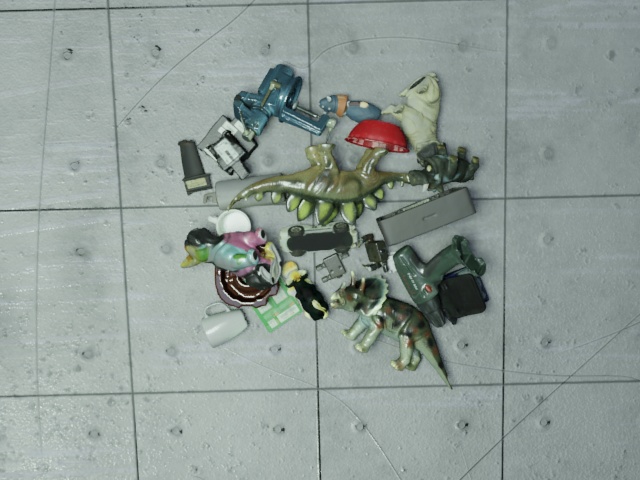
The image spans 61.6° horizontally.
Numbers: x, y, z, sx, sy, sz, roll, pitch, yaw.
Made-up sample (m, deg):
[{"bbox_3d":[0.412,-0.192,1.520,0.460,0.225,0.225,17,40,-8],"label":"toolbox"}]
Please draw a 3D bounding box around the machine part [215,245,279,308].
[{"bbox_3d":[-0.184,0.089,1.374,0.179,0.056,0.179,0,93,0],"label":"machine part"}]

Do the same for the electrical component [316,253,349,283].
[{"bbox_3d":[0.039,0.070,1.404,0.094,0.021,0.063,-27,96,2],"label":"electrical component"}]

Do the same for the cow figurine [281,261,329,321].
[{"bbox_3d":[-0.041,0.131,1.368,0.068,0.098,0.167,-37,99,-8],"label":"cow figurine"}]

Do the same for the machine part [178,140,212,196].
[{"bbox_3d":[-0.325,-0.188,1.370,0.084,0.039,0.138,-15,98,9],"label":"machine part"}]

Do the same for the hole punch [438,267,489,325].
[{"bbox_3d":[0.368,0.133,1.389,0.116,0.092,0.142,-19,99,33],"label":"hole punch"}]

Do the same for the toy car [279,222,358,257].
[{"bbox_3d":[-0.003,-0.004,1.376,0.202,0.056,0.073,-5,118,0],"label":"toy car"}]

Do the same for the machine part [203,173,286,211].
[{"bbox_3d":[-0.174,-0.122,1.357,0.243,0.079,0.079,-8,96,2],"label":"machine part"}]

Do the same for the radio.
[{"bbox_3d":[0.257,-0.060,1.336,0.230,0.131,0.073,-20,95,2],"label":"radio"}]

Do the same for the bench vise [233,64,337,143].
[{"bbox_3d":[-0.081,-0.308,1.296,0.241,0.128,0.223,25,60,3],"label":"bench vise"}]

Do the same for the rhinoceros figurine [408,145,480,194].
[{"bbox_3d":[0.298,-0.168,1.303,0.190,0.073,0.112,-10,133,-30],"label":"rhinoceros figurine"}]

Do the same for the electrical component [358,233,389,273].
[{"bbox_3d":[0.135,0.035,1.381,0.045,0.078,0.102,-19,102,-22],"label":"electrical component"}]

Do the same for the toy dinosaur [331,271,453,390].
[{"bbox_3d":[0.198,0.219,1.379,0.405,0.131,0.192,26,96,-9],"label":"toy dinosaur"}]

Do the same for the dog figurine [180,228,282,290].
[{"bbox_3d":[-0.222,0.043,1.291,0.219,0.108,0.191,-3,139,23],"label":"dog figurine"}]

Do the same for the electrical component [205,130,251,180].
[{"bbox_3d":[-0.212,-0.201,1.306,0.075,0.048,0.119,-42,95,5],"label":"electrical component"}]

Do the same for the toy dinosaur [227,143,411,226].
[{"bbox_3d":[0.015,-0.133,1.300,0.472,0.105,0.198,0,91,-8],"label":"toy dinosaur"}]

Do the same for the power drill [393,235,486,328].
[{"bbox_3d":[0.302,0.092,1.324,0.232,0.086,0.207,53,134,-2],"label":"power drill"}]

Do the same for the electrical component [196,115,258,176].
[{"bbox_3d":[-0.224,-0.246,1.354,0.115,0.058,0.134,43,94,-6],"label":"electrical component"}]

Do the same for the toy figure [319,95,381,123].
[{"bbox_3d":[0.073,-0.327,1.344,0.154,0.058,0.064,17,118,-5],"label":"toy figure"}]

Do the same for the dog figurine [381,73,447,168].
[{"bbox_3d":[0.273,-0.295,1.340,0.172,0.121,0.190,-42,109,7],"label":"dog figurine"}]

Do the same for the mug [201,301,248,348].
[{"bbox_3d":[-0.248,0.210,1.395,0.107,0.081,0.109,-21,92,-8],"label":"mug"}]
